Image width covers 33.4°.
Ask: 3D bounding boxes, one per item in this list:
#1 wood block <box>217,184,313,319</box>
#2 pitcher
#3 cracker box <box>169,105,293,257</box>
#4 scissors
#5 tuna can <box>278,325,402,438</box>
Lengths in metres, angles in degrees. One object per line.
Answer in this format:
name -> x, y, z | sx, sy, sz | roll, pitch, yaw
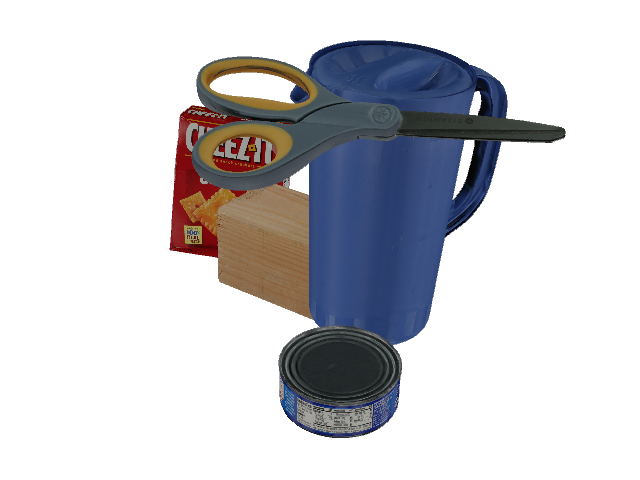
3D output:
wood block -> 0.003, 0.021, 1.079 | 0.206, 0.091, 0.090 | 20, 33, 30
pitcher -> 0.060, -0.038, 0.897 | 0.149, 0.243, 0.144 | 14, 31, 18
cracker box -> -0.132, -0.079, 1.582 | 0.164, 0.214, 0.072 | 9, 20, 7
scissors -> 0.019, -0.051, 0.566 | 0.202, 0.096, 0.016 | 18, -31, 15
tuna can -> 0.013, 0.098, 0.745 | 0.086, 0.034, 0.086 | 1, 32, -1
